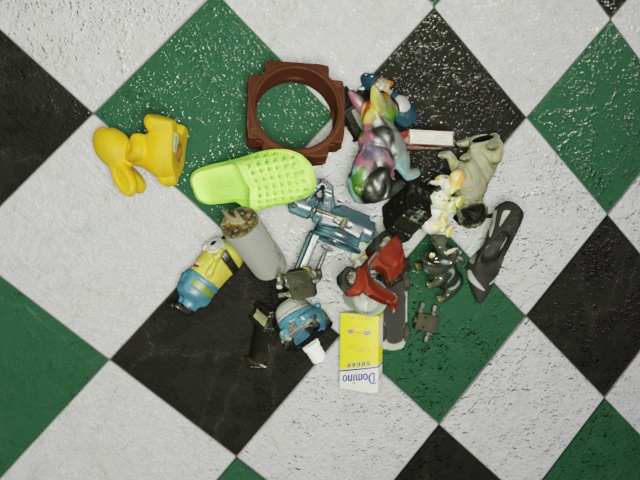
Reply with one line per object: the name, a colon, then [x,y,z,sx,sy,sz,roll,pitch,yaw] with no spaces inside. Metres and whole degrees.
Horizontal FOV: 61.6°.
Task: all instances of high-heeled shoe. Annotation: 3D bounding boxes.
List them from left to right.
high-heeled shoe: [0.420,0.034,1.258,0.086,0.145,0.248,3,92,-15]

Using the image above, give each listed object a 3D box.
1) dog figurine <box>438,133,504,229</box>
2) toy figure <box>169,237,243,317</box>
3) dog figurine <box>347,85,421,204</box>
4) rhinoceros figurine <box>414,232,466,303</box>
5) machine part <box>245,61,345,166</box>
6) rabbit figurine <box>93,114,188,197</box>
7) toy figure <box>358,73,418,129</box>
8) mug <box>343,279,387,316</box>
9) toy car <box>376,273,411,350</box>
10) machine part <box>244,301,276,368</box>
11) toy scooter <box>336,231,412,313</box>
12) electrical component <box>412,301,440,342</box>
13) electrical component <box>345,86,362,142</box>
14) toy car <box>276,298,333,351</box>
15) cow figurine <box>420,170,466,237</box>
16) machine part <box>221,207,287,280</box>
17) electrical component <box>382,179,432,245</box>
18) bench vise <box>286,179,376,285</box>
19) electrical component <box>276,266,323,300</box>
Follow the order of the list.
dog figurine: [0.378,-0.139,1.269,0.172,0.121,0.190,-25,115,-9]
toy figure: [-0.233,0.075,1.109,0.180,0.082,0.089,-59,141,-12]
dog figurine: [0.109,-0.206,1.121,0.191,0.109,0.219,-37,114,-30]
rhinoceros figurine: [0.279,0.062,1.216,0.112,0.073,0.190,-27,134,5]
machine part: [-0.051,-0.259,1.110,0.201,0.087,0.201,2,82,-8]
rabbit figurine: [-0.358,-0.169,1.056,0.173,0.122,0.162,8,102,-2]
toy figure: [0.154,-0.319,1.204,0.154,0.058,0.064,42,45,-13]
mug: [0.083,0.120,1.188,0.109,0.107,0.081,28,78,-12]
toy car: [0.167,0.154,1.244,0.073,0.056,0.201,-1,93,-9]
machine part: [-0.130,0.207,1.159,0.039,0.084,0.138,1,104,-41]
toy scooter: [0.131,0.074,1.111,0.135,0.075,0.184,43,60,7]
electrical component: [0.252,0.196,1.287,0.063,0.021,0.094,13,91,-16]
electrical component: [0.082,-0.285,1.189,0.075,0.048,0.119,-29,103,-12]
toy car: [-0.048,0.173,1.147,0.109,0.161,0.103,-39,74,8]
cow figurine: [0.271,-0.090,1.221,0.068,0.098,0.167,-18,128,-48]
machine part: [-0.130,0.011,1.082,0.079,0.079,0.243,-40,143,-9]
electrical component: [0.190,-0.071,1.192,0.058,0.134,0.115,24,130,-19]
bench vise: [-0.004,-0.003,1.152,0.223,0.129,0.240,23,84,-13]
electrical component: [-0.044,0.086,1.101,0.102,0.045,0.078,-3,104,14]
